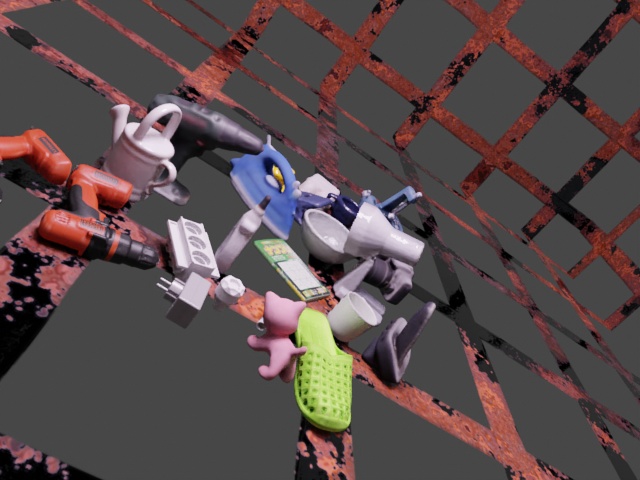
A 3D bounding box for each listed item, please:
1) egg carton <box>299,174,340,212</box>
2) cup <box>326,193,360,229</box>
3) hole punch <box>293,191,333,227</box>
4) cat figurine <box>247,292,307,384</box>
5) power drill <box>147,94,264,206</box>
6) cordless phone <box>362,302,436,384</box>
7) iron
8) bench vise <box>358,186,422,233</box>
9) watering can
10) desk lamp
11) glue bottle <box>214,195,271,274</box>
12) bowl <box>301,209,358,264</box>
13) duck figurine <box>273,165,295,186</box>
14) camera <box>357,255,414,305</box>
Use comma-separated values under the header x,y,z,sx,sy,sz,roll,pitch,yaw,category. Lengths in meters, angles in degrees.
x,y,z,sx,sy,sz,roll,pitch,yaw,category
-0.005,-0.132,1.638,0.107,0.069,0.150,39,22,0,egg carton
0.050,-0.068,1.570,0.118,0.095,0.091,33,23,-14,cup
-0.035,-0.095,1.493,0.101,0.091,0.109,43,23,10,hole punch
-0.061,0.153,0.948,0.067,0.117,0.127,16,32,-44,cat figurine
-0.257,-0.177,1.153,0.230,0.208,0.075,33,23,-15,power drill
0.184,0.190,1.165,0.094,0.185,0.148,41,22,5,cordless phone
-0.109,-0.132,1.385,0.119,0.141,0.257,9,37,-51,iron
0.184,-0.091,1.654,0.207,0.219,0.122,49,24,23,bench vise
-0.329,-0.179,1.065,0.173,0.194,0.101,35,22,-9,watering can
0.121,0.048,1.300,0.203,0.213,0.118,39,22,1,desk lamp
-0.142,-0.017,1.073,0.037,0.173,0.078,33,23,-13,glue bottle
0.013,0.005,1.399,0.168,0.074,0.167,33,23,-15,bowl
-0.100,-0.158,1.520,0.105,0.086,0.077,28,25,-25,duck figurine
0.161,0.073,1.464,0.137,0.100,0.143,25,26,-31,camera
